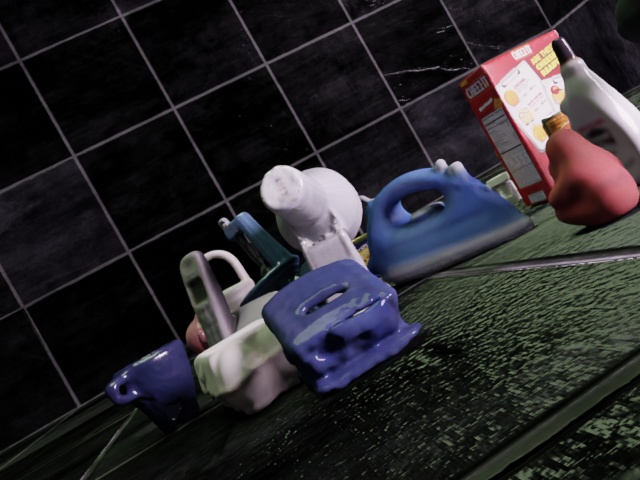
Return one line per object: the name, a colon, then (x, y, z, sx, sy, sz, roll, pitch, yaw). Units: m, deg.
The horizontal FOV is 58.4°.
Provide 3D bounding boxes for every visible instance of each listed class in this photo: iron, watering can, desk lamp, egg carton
iron: (0.150, -0.038, 0.772, 0.119, 0.141, 0.257, -30, 0, -38)
watering can: (-0.158, 0.108, 1.027, 0.101, 0.194, 0.173, -30, 0, -10)
desk lamp: (0.007, 0.003, 0.732, 0.118, 0.213, 0.203, -30, 0, 11)
egg carton: (-0.071, 0.129, 0.595, 0.107, 0.069, 0.150, -30, 0, -25)

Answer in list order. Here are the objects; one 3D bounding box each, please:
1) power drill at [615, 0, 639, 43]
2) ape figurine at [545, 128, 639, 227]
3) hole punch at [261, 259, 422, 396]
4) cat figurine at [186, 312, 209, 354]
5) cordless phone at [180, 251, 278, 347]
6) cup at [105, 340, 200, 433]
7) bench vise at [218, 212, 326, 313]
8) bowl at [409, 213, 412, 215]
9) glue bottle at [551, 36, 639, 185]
power drill: (0.323, -0.175, 0.432, 0.075, 0.208, 0.229, -30, 0, -1)
ape figurine: (0.237, -0.060, 0.518, 0.078, 0.092, 0.076, -30, 0, 3)
hole punch: (0.014, 0.068, 0.496, 0.109, 0.091, 0.101, -30, 0, -14)
cat figurine: (-0.172, 0.160, 0.889, 0.067, 0.118, 0.128, -30, 0, -8)
cordless phone: (-0.115, 0.088, 0.753, 0.147, 0.185, 0.094, -30, 0, 36)
cup: (-0.193, 0.184, 0.679, 0.091, 0.095, 0.118, -30, 0, 25)
bench vise: (-0.055, 0.035, 0.888, 0.207, 0.220, 0.122, -30, 0, 14)
bowl: (0.122, 0.018, 1.124, 0.167, 0.075, 0.167, -30, 0, 0)
glue bottle: (0.287, -0.134, 0.598, 0.037, 0.173, 0.078, -30, 0, -25)
